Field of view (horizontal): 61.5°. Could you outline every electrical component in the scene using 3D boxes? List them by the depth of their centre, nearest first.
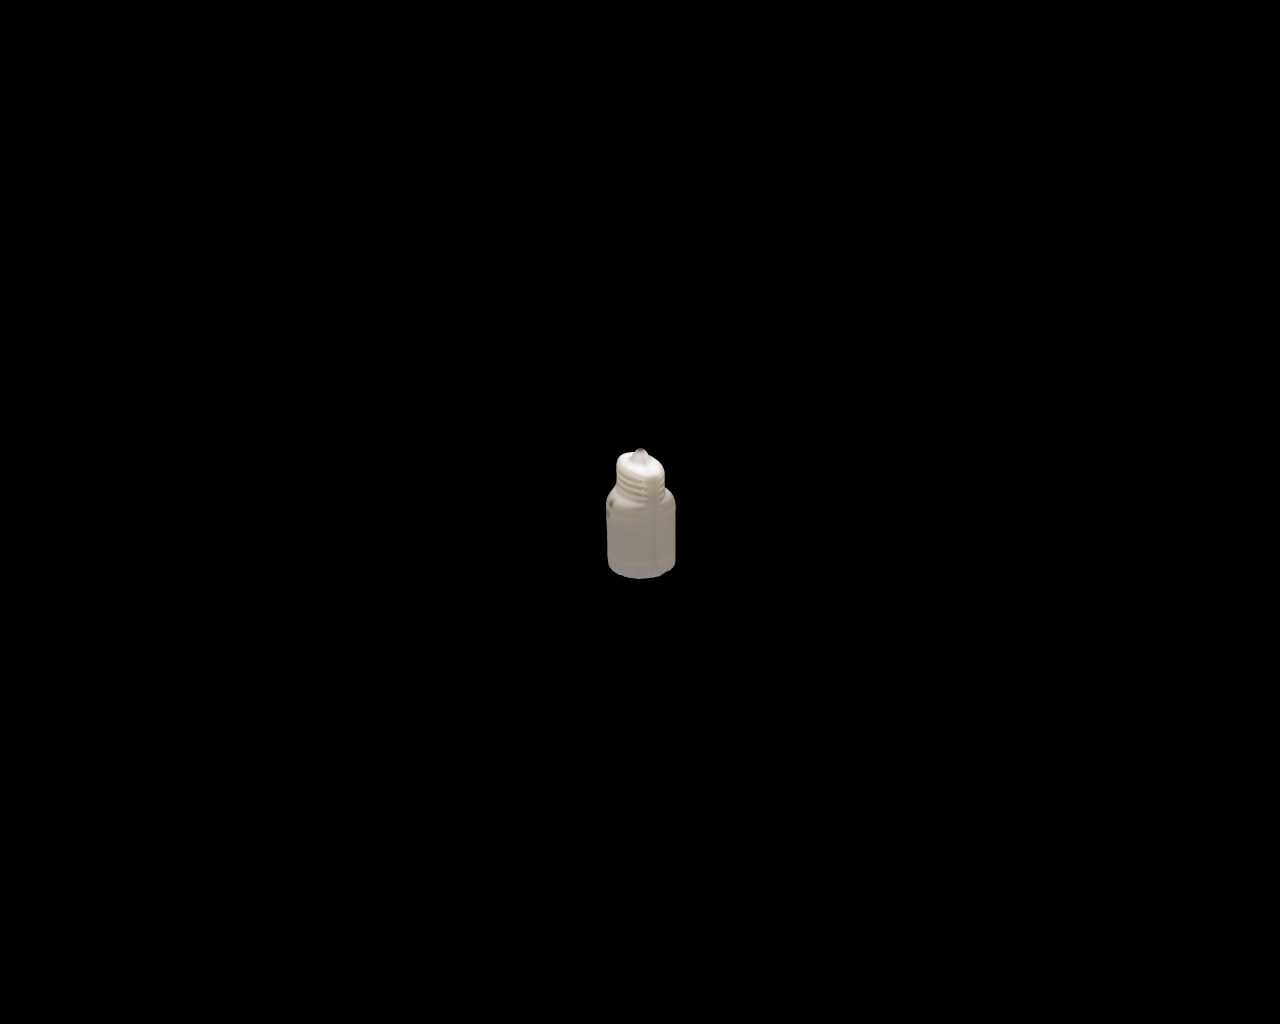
[{"bbox_3d":[0.001,-0.003,0.650,0.043,0.080,0.043,0,26,0],"label":"electrical component"}]
